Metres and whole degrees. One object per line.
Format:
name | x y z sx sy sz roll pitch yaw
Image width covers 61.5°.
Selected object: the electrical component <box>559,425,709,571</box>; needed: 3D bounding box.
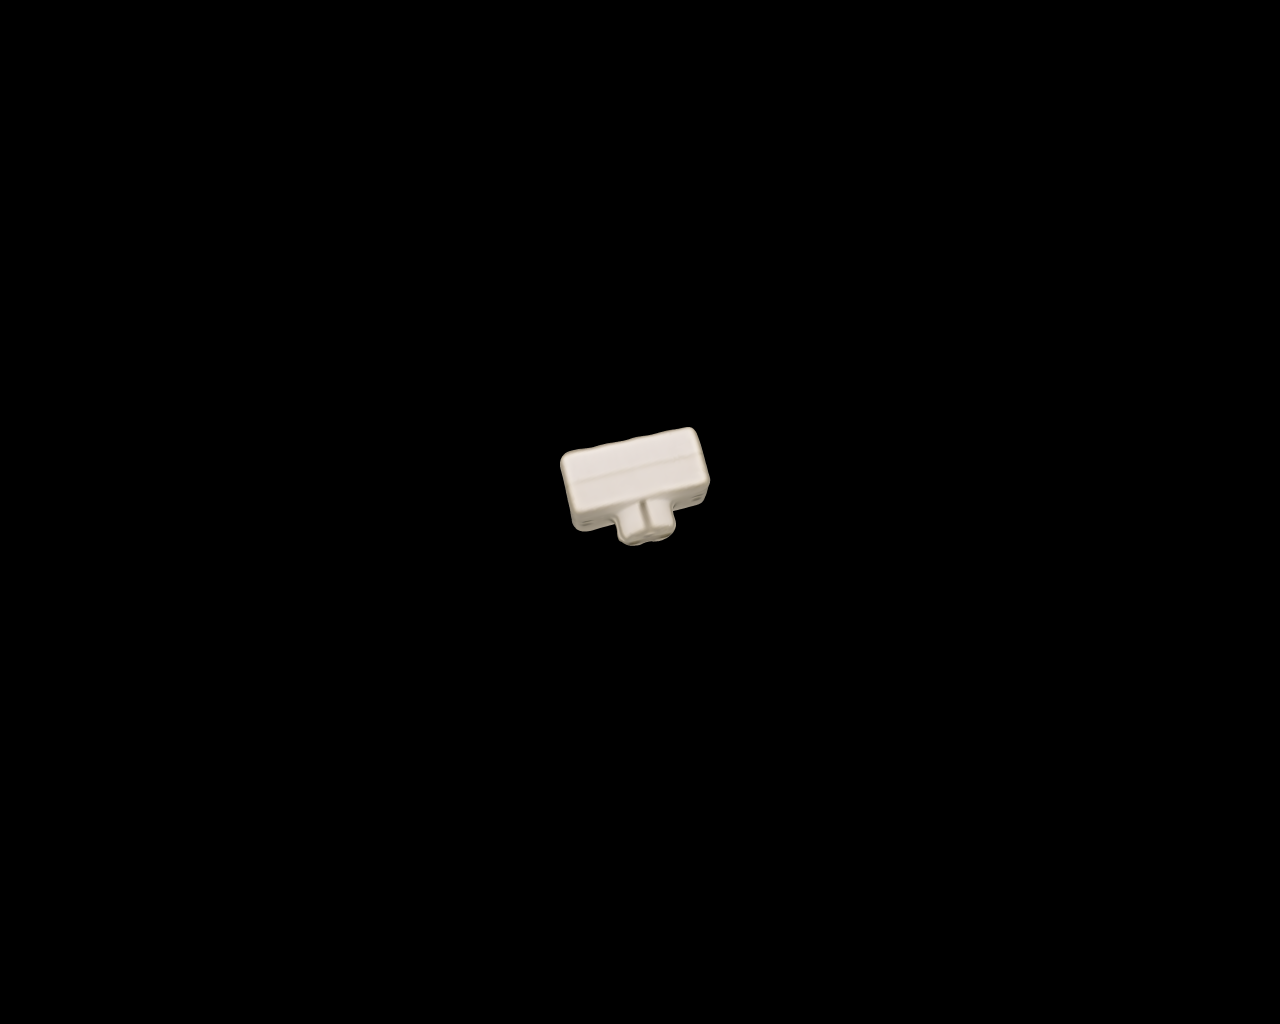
electrical component | 0.001 -0.003 0.650 0.083 0.076 0.047 -13 -15 -4
